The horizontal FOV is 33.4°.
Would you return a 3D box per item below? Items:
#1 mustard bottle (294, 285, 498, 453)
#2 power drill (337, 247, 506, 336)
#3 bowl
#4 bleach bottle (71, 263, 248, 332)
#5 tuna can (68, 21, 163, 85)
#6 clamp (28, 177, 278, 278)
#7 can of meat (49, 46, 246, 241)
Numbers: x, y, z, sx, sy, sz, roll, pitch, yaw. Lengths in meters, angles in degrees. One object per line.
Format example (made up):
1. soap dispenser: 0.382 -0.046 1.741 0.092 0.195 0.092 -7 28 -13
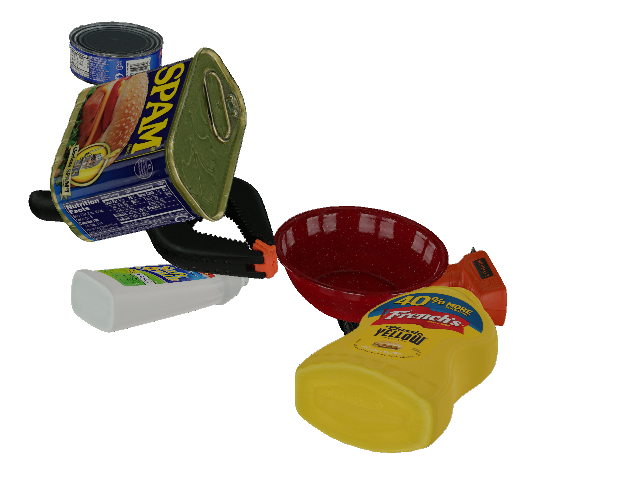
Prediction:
1. mustard bottle: 0.067 0.075 0.723 0.096 0.058 0.191 9 21 27
2. power drill: 0.107 0.064 1.184 0.187 0.057 0.184 -2 28 -5
3. bowl: 0.035 0.028 0.987 0.162 0.055 0.162 4 30 -2
4. bleach bottle: -0.206 0.065 1.457 0.250 0.068 0.103 -10 25 -44
5. tuna can: -0.189 -0.172 0.990 0.086 0.034 0.086 5 30 -3
6. clamp: -0.108 -0.037 0.863 0.210 0.036 0.164 26 55 25
7. can of meat: -0.096 -0.052 0.597 0.084 0.102 0.057 -12 -44 23
